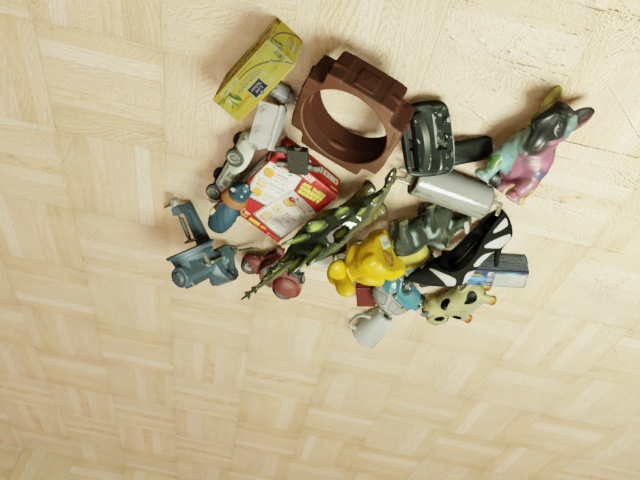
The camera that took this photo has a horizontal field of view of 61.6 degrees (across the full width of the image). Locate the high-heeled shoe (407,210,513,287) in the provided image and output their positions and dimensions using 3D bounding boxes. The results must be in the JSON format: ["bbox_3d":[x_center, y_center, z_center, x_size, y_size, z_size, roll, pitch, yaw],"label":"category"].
[{"bbox_3d":[0.315,0.018,1.209,0.249,0.086,0.145,-12,117,-8],"label":"high-heeled shoe"}]

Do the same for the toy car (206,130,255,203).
[{"bbox_3d":[-0.193,-0.156,1.171,0.056,0.073,0.201,27,133,-16],"label":"toy car"}]

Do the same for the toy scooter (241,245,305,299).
[{"bbox_3d":[-0.106,0.076,1.390,0.184,0.075,0.135,35,129,-17],"label":"toy scooter"}]

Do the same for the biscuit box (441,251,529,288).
[{"bbox_3d":[0.393,0.070,1.301,0.203,0.063,0.059,4,136,7],"label":"biscuit box"}]

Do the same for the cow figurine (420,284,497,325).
[{"bbox_3d":[0.342,0.163,1.388,0.127,0.085,0.195,21,137,-19],"label":"cow figurine"}]

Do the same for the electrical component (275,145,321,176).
[{"bbox_3d":[-0.043,-0.161,1.075,0.094,0.021,0.063,11,136,10],"label":"electrical component"}]

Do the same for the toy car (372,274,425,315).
[{"bbox_3d":[0.186,0.135,1.354,0.103,0.109,0.161,-45,129,-3],"label":"toy car"}]

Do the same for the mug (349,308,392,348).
[{"bbox_3d":[0.143,0.233,1.503,0.109,0.081,0.107,33,119,-15],"label":"mug"}]

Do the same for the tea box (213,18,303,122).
[{"bbox_3d":[-0.115,-0.310,0.989,0.068,0.098,0.169,36,131,-23],"label":"tea box"}]

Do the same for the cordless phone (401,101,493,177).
[{"bbox_3d":[0.253,-0.204,1.050,0.184,0.089,0.146,-12,104,-10],"label":"cordless phone"}]

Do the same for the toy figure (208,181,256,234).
[{"bbox_3d":[-0.195,-0.077,1.165,0.058,0.064,0.154,54,127,19],"label":"toy figure"}]

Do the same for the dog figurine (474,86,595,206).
[{"bbox_3d":[0.411,-0.177,1.024,0.108,0.191,0.219,44,108,17],"label":"dog figurine"}]

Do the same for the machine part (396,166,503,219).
[{"bbox_3d":[0.276,-0.106,1.137,0.243,0.079,0.079,18,135,-7],"label":"machine part"}]

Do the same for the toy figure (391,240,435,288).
[{"bbox_3d":[0.229,0.037,1.286,0.089,0.082,0.180,-29,120,24],"label":"toy figure"}]

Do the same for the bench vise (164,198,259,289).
[{"bbox_3d":[-0.291,0.005,1.305,0.129,0.223,0.240,-17,98,44],"label":"bench vise"}]

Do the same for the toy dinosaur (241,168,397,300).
[{"bbox_3d":[-0.002,-0.004,1.192,0.471,0.198,0.105,-42,82,32],"label":"toy dinosaur"}]

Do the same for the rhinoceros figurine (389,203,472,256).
[{"bbox_3d":[0.247,-0.025,1.188,0.190,0.073,0.112,-21,94,-13],"label":"rhinoceros figurine"}]

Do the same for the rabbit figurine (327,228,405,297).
[{"bbox_3d":[0.083,0.069,1.211,0.173,0.162,0.121,-21,100,38],"label":"rabbit figurine"}]

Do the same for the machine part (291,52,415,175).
[{"bbox_3d":[0.059,-0.232,1.001,0.201,0.087,0.201,30,147,0],"label":"machine part"}]
